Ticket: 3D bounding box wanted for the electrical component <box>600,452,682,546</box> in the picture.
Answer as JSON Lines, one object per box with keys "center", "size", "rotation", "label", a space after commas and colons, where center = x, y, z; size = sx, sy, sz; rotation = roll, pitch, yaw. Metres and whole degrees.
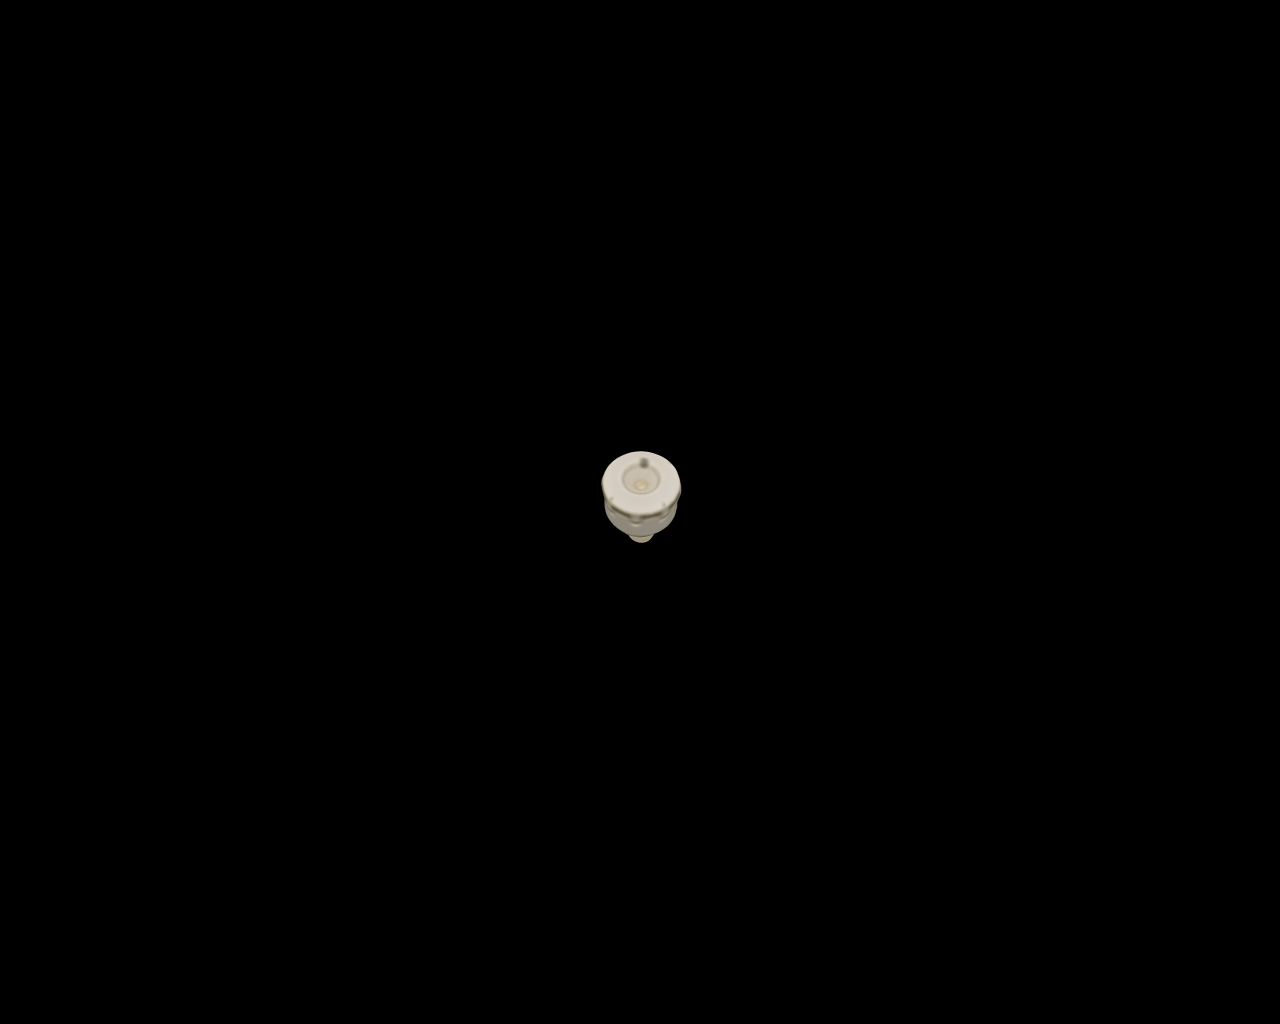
{"center": [0.001, -0.003, 0.650], "size": [0.048, 0.048, 0.062], "rotation": [0, -34, 0], "label": "electrical component"}
